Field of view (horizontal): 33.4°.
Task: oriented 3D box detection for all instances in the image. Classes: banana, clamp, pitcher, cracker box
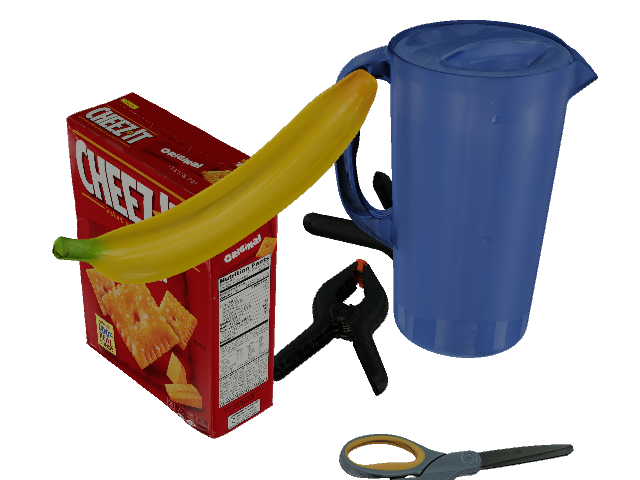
[{"bbox_3d":[-0.049,-0.026,0.599,0.197,0.037,0.069,-31,-18,-3],"label":"banana"},{"bbox_3d":[0.033,0.089,1.087,0.120,0.171,0.039,17,-40,18],"label":"clamp"},{"bbox_3d":[0.093,0.000,1.256,0.210,0.036,0.164,38,42,26],"label":"clamp"},{"bbox_3d":[0.103,-0.037,0.809,0.144,0.243,0.149,-24,36,-39],"label":"pitcher"},{"bbox_3d":[-0.112,0.020,0.800,0.164,0.214,0.072,30,43,34],"label":"cracker box"}]

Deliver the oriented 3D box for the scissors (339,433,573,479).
[{"bbox_3d":[0.115,0.198,0.876,0.201,0.016,0.096,6,43,-3],"label":"scissors"}]
